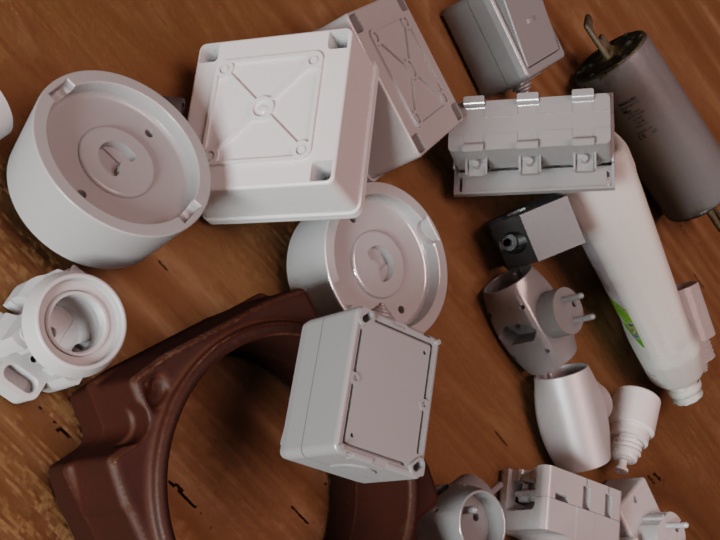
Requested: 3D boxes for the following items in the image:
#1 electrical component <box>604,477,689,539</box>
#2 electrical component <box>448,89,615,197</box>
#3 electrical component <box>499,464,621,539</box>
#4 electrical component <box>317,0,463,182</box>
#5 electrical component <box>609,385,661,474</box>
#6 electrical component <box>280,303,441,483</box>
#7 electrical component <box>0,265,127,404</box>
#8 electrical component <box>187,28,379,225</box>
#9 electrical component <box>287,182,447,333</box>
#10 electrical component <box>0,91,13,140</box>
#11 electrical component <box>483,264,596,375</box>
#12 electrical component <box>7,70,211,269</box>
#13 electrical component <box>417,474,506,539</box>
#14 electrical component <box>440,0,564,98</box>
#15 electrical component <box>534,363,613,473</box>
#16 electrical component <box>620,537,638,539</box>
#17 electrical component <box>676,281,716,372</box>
[{"bbox_3d":[0.234,0.213,0.862,0.047,0.076,0.083,-33,100,-41],"label":"electrical component"},{"bbox_3d":[0.131,-0.100,0.817,0.063,0.121,0.078,51,40,-67],"label":"electrical component"},{"bbox_3d":[0.152,0.187,0.815,0.089,0.050,0.055,25,63,-33],"label":"electrical component"},{"bbox_3d":[0.014,-0.130,0.759,0.108,0.056,0.108,62,30,-10],"label":"electrical component"},{"bbox_3d":[0.226,0.133,0.900,0.040,0.040,0.078,38,57,-27],"label":"electrical component"},{"bbox_3d":[-0.001,0.065,0.597,0.062,0.061,0.096,25,63,-33],"label":"electrical component"},{"bbox_3d":[-0.163,0.032,0.584,0.058,0.057,0.078,42,55,-24],"label":"electrical component"},{"bbox_3d":[-0.050,-0.088,0.674,0.056,0.109,0.108,46,46,-60],"label":"electrical component"},{"bbox_3d":[0.000,0.000,0.729,0.108,0.060,0.108,12,71,-38],"label":"electrical component"},{"bbox_3d":[-0.228,-0.069,0.565,0.043,0.043,0.081,55,50,-15],"label":"electrical component"},{"bbox_3d":[0.145,0.035,0.831,0.043,0.079,0.077,-41,106,-41],"label":"electrical component"},{"bbox_3d":[-0.147,-0.052,0.613,0.108,0.060,0.108,23,49,-29],"label":"electrical component"},{"bbox_3d":[0.067,0.164,0.731,0.079,0.077,0.043,-28,97,-41],"label":"electrical component"},{"bbox_3d":[0.124,-0.189,0.885,0.062,0.061,0.096,-35,102,-40],"label":"electrical component"},{"bbox_3d":[0.178,0.112,0.862,0.079,0.043,0.077,-22,99,-53],"label":"electrical component"},{"bbox_3d":[0.191,0.255,0.832,0.077,0.047,0.065,-32,99,-41],"label":"electrical component"},{"bbox_3d":[0.300,0.055,0.982,0.043,0.043,0.081,-21,93,-42],"label":"electrical component"}]
